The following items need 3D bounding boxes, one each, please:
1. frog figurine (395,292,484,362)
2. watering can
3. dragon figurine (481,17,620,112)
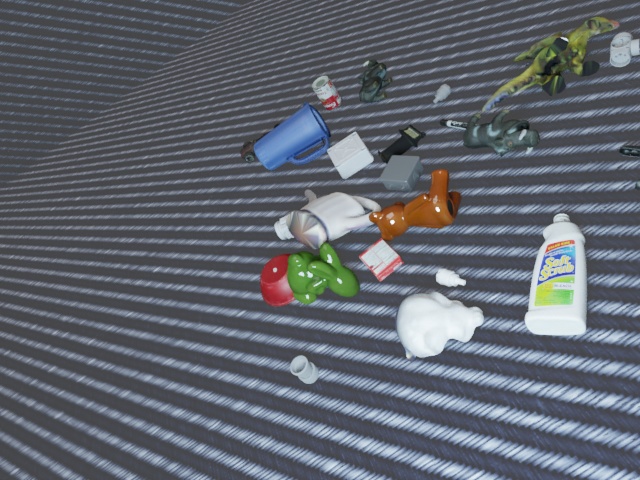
[{"bbox_3d":[0.233,0.162,1.012,0.158,0.121,0.140,-20,24,38],"label":"frog figurine"},{"bbox_3d":[0.004,-0.070,1.382,0.227,0.102,0.349,-27,26,-32],"label":"watering can"},{"bbox_3d":[0.584,-0.466,1.342,0.408,0.121,0.247,-26,19,13],"label":"dragon figurine"}]
